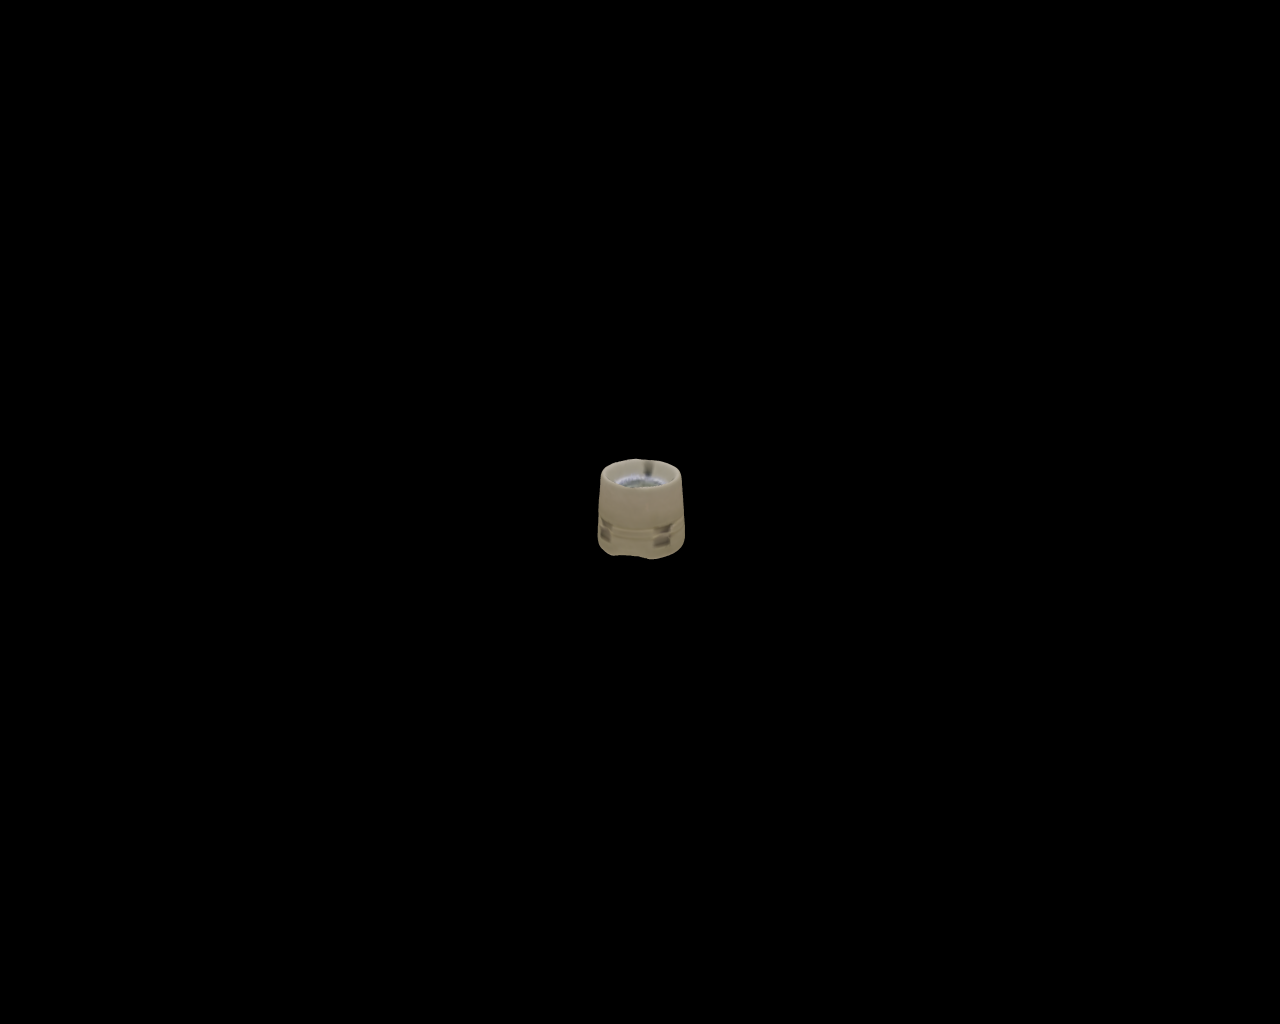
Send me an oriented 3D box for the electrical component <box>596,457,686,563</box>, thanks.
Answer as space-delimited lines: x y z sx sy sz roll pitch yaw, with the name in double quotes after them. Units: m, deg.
0.001 -0.003 0.650 0.055 0.047 0.055 0 25 0 "electrical component"
